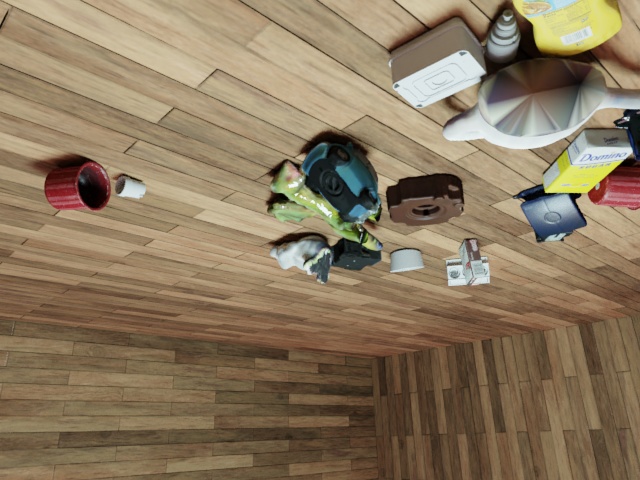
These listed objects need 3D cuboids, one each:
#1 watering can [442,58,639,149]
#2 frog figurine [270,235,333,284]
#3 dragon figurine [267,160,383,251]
[{"bbox_3d":[0.349,-0.194,0.735,0.347,0.104,0.225,-8,180,16],"label":"watering can"},{"bbox_3d":[-0.048,0.034,1.380,0.161,0.122,0.137,27,-171,38],"label":"frog figurine"},{"bbox_3d":[0.004,-0.058,1.151,0.243,0.124,0.403,10,161,18],"label":"dragon figurine"}]
